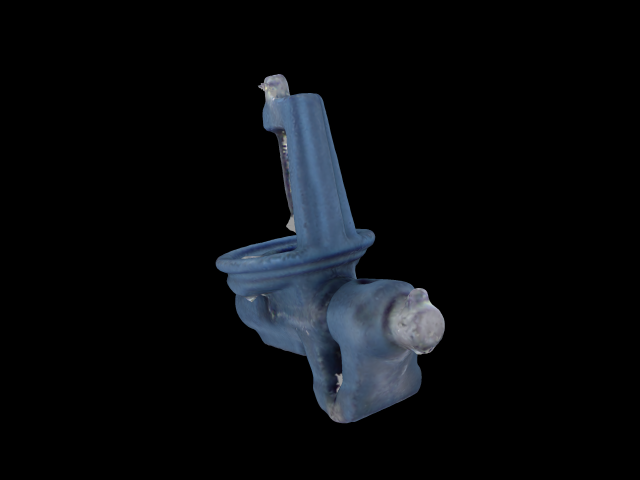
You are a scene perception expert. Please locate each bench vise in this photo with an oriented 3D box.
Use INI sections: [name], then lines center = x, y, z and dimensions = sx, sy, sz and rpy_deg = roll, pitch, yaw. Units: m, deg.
[bench vise]
center = 0.011, -0.002, 0.409
dimensions = 0.206, 0.220, 0.122
rpy_deg = 14, 24, 34
